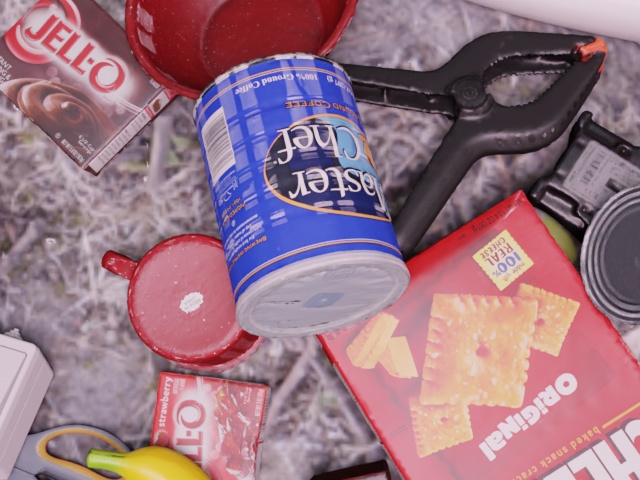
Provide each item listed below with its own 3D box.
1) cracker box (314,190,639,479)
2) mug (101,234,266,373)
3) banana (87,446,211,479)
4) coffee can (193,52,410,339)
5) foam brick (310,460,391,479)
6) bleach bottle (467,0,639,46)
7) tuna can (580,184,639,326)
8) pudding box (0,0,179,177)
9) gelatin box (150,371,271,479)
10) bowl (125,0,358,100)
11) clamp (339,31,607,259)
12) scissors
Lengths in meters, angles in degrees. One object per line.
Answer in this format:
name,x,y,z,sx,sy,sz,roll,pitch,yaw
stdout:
cracker box,0.116,0.101,0.683,0.164,0.072,0.214,-32,81,-3
mug,-0.089,0.035,0.698,0.117,0.081,0.093,27,85,5
banana,-0.079,0.208,0.680,0.070,0.037,0.198,-19,101,9
coffee can,-0.014,-0.025,0.639,0.103,0.103,0.140,-15,65,0
foam brick,0.023,0.174,0.679,0.053,0.078,0.051,-13,83,3
bleach bottle,0.120,-0.199,0.730,0.251,0.068,0.102,10,83,6
tuna can,0.201,0.011,0.641,0.033,0.086,0.086,13,82,-36
pudding box,-0.167,-0.113,0.742,0.113,0.039,0.090,44,86,6
gelatin box,-0.075,0.136,0.711,0.073,0.030,0.089,7,83,3
bowl,-0.047,-0.152,0.721,0.162,0.055,0.162,-5,67,12
clamp,0.099,-0.078,0.713,0.210,0.036,0.164,-16,63,-3
scissors,-0.225,0.155,0.721,0.202,0.016,0.096,9,80,3
